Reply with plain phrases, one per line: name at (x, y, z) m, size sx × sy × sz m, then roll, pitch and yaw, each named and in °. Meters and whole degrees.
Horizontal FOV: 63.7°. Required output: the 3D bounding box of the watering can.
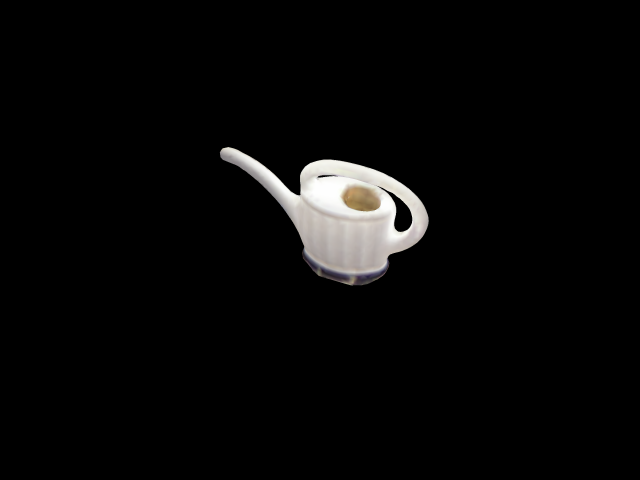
watering can at (0.003, -0.043, 0.850) m, size 0.348 × 0.219 × 0.106 m, roll 15°, pitch 44°, yaw 16°
